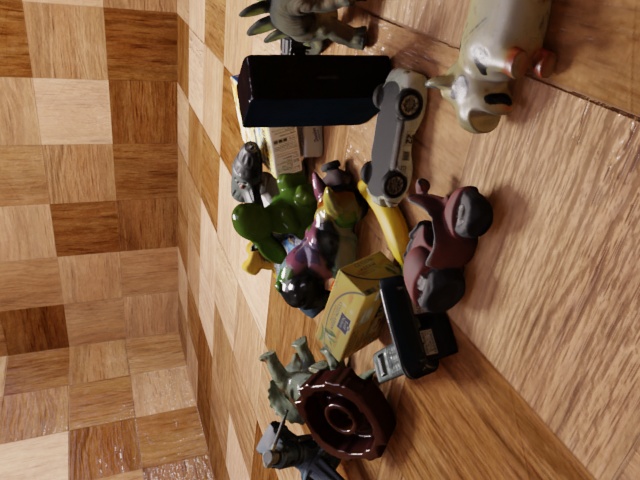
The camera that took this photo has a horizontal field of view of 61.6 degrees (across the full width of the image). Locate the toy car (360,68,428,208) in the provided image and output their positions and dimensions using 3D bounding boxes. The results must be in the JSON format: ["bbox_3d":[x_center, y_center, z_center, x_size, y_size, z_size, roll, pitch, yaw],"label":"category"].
[{"bbox_3d":[0.108,-0.146,0.785,0.074,0.056,0.201,39,127,55],"label":"toy car"}]

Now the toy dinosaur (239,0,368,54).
[{"bbox_3d":[-0.020,-0.372,0.873,0.471,0.199,0.105,14,-99,-79],"label":"toy dinosaur"}]

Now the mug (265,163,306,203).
[{"bbox_3d":[-0.069,-0.125,1.202,0.110,0.081,0.107,56,140,39],"label":"mug"}]

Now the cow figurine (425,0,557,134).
[{"bbox_3d":[0.181,-0.207,0.565,0.127,0.085,0.194,42,136,50],"label":"cow figurine"}]

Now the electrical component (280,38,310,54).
[{"bbox_3d":[-0.052,-0.414,1.136,0.075,0.048,0.119,-126,35,-51],"label":"electrical component"}]

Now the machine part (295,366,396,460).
[{"bbox_3d":[0.044,0.300,0.931,0.180,0.056,0.179,16,124,26],"label":"machine part"}]

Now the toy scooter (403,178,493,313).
[{"bbox_3d":[0.149,-0.005,0.699,0.135,0.075,0.183,-122,37,-47],"label":"toy scooter"}]

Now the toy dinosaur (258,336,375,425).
[{"bbox_3d":[-0.002,0.307,1.092,0.405,0.131,0.192,1,116,59],"label":"toy dinosaur"}]

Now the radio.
[{"bbox_3d":[-0.012,-0.230,0.843,0.131,0.230,0.073,157,107,-71],"label":"radio"}]

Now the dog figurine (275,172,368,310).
[{"bbox_3d":[-0.002,-0.003,0.946,0.109,0.192,0.219,-123,19,-60],"label":"dog figurine"}]

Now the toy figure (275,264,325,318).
[{"bbox_3d":[-0.049,0.096,1.149,0.154,0.058,0.064,51,158,3],"label":"toy figure"}]

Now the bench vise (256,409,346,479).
[{"bbox_3d":[-0.001,0.444,1.050,0.241,0.223,0.129,29,81,34],"label":"bench vise"}]

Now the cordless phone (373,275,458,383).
[{"bbox_3d":[0.114,0.140,0.809,0.184,0.089,0.146,124,136,-63],"label":"cordless phone"}]

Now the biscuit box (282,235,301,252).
[{"bbox_3d":[-0.027,0.015,1.146,0.203,0.063,0.059,-149,56,-64],"label":"biscuit box"}]

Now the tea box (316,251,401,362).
[{"bbox_3d":[0.064,0.110,0.881,0.068,0.098,0.169,46,137,28],"label":"tea box"}]

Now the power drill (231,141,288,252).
[{"bbox_3d":[-0.139,-0.083,1.153,0.207,0.086,0.232,66,162,3],"label":"power drill"}]

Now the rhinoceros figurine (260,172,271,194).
[{"bbox_3d":[-0.157,-0.085,1.426,0.112,0.073,0.190,-139,49,-58],"label":"rhinoceros figurine"}]

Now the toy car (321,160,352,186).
[{"bbox_3d":[0.006,-0.086,1.058,0.202,0.053,0.089,-33,77,62],"label":"toy car"}]

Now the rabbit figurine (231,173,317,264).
[{"bbox_3d":[-0.091,-0.042,1.021,0.121,0.170,0.158,48,141,41],"label":"rabbit figurine"}]

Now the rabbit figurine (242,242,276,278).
[{"bbox_3d":[-0.132,0.011,1.344,0.173,0.122,0.162,-133,43,-84],"label":"rabbit figurine"}]
